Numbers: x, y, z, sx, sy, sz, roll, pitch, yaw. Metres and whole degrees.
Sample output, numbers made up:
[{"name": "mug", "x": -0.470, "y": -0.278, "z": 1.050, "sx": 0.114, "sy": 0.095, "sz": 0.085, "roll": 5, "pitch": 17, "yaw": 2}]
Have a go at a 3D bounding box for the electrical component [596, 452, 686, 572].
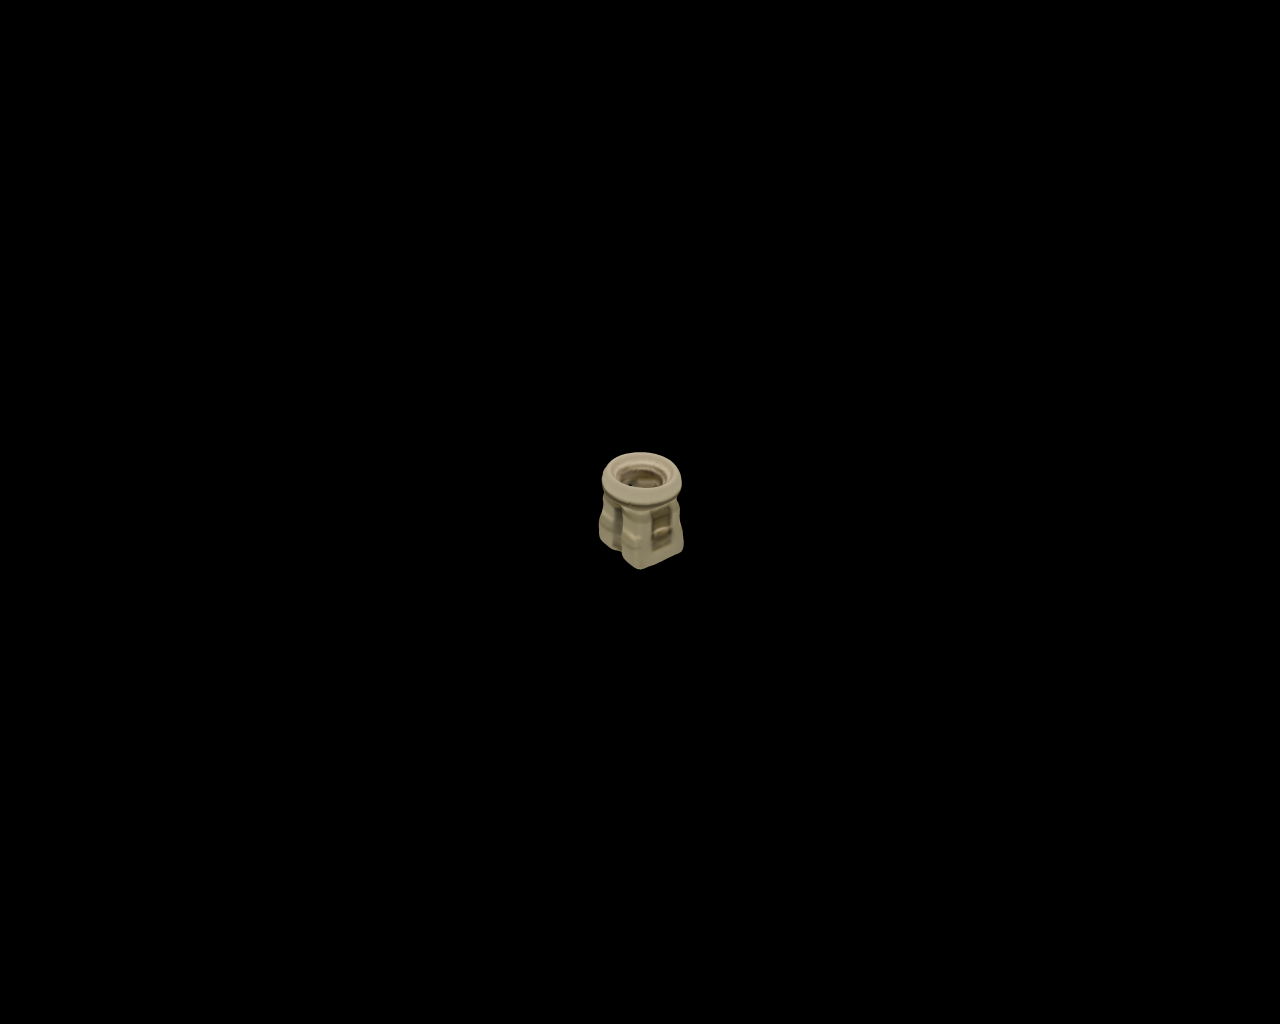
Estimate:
[{"name": "electrical component", "x": 0.001, "y": -0.003, "z": 0.650, "sx": 0.048, "sy": 0.055, "sz": 0.066, "roll": -22, "pitch": 40, "yaw": -30}]
